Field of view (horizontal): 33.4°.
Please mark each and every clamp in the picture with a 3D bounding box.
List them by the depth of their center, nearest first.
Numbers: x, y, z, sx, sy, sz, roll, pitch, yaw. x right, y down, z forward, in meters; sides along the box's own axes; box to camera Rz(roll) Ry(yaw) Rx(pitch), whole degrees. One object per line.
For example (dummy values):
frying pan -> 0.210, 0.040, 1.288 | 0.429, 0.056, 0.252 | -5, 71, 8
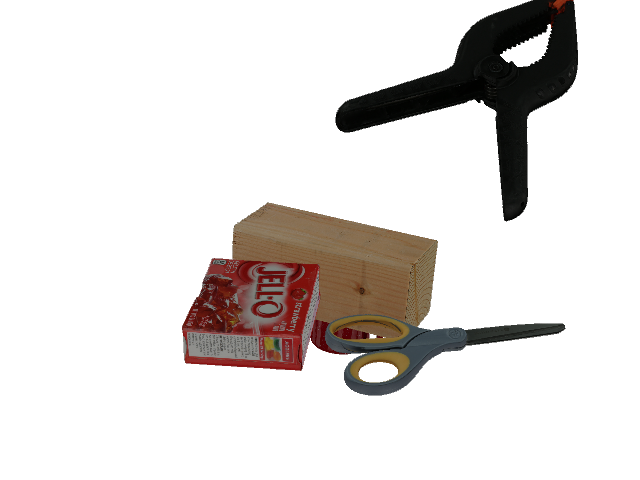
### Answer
clamp -> 0.138, -0.112, 0.812 | 0.165, 0.209, 0.036 | 39, -22, 28

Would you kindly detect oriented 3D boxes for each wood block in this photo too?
wood block -> 0.013, 0.032, 1.175 | 0.206, 0.091, 0.090 | 14, 25, 21

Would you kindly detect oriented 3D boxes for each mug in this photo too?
mug -> 0.039, 0.106, 1.453 | 0.117, 0.081, 0.093 | 18, 26, 30

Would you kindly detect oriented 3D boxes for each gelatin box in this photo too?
gelatin box -> -0.041, 0.044, 0.672 | 0.073, 0.030, 0.089 | 3, 29, 7

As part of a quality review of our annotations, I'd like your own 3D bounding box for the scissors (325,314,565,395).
scissors -> 0.103, 0.094, 0.877 | 0.202, 0.016, 0.096 | 4, 38, 5
